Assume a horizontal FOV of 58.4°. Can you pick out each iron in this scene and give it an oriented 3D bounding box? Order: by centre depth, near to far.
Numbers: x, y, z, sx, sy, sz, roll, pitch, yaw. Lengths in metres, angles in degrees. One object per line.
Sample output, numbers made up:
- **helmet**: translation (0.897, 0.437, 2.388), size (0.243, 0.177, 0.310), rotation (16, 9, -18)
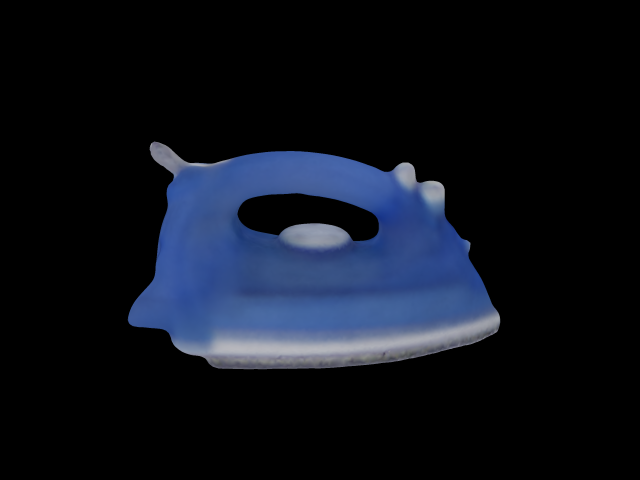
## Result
- **iron**: translation (0.004, 0.001, 0.400), size (0.258, 0.141, 0.118), rotation (-1, 19, -2)
